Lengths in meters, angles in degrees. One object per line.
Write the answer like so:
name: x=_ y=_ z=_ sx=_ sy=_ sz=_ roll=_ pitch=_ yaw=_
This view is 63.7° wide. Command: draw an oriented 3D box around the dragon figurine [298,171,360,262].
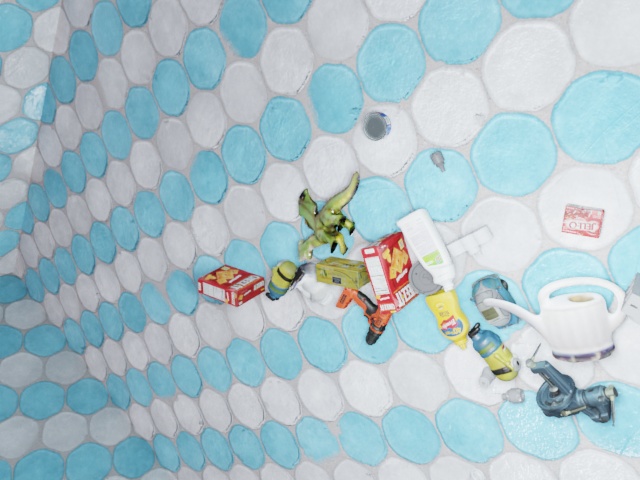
dragon figurine: x=0.005 y=-0.088 z=1.745 sx=0.245 sy=0.123 sz=0.403 roll=33 pitch=121 yaw=32

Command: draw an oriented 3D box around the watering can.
watering can: x=0.630 y=0.216 z=1.364 sx=0.346 sy=0.105 sz=0.223 roll=-13 pitch=96 yaw=21

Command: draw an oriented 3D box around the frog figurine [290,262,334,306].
frog figurine: x=-0.015 y=0.158 z=1.850 sx=0.159 sy=0.125 sz=0.135 roll=26 pitch=116 yaw=-15
